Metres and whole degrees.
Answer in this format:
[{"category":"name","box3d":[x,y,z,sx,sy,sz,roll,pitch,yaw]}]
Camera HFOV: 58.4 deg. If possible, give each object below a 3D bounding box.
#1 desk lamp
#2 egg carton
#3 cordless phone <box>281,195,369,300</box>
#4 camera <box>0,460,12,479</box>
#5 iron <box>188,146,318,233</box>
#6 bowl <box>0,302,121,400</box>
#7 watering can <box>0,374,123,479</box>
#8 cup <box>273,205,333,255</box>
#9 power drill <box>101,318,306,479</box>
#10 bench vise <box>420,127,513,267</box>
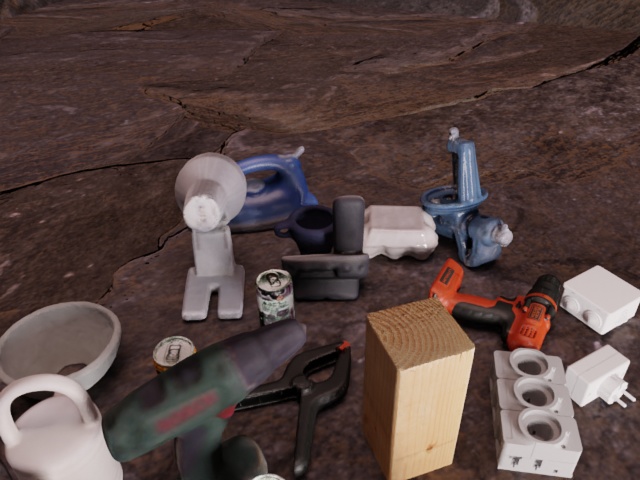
[{"category":"desk lamp","box3d":[-0.176,-0.013,0.937,0.118,0.214,0.203,-4,36,-4]},{"category":"egg carton","box3d":[0.139,-0.014,1.055,0.150,0.069,0.107,1,36,2]},{"category":"cordless phone","box3d":[0.009,0.003,0.935,0.147,0.185,0.094,-4,36,-4]},{"category":"camera","box3d":[-0.367,0.304,0.600,0.136,0.101,0.143,14,39,20]},{"category":"iron","box3d":[-0.138,-0.102,1.120,0.259,0.141,0.118,-13,37,-16]},{"category":"bowl","box3d":[-0.362,0.167,0.810,0.167,0.075,0.167,0,36,1]},{"category":"watering can","box3d":[-0.285,0.225,0.627,0.101,0.194,0.172,-24,42,-29]},{"category":"cup","box3d":[-0.022,0.000,1.017,0.118,0.095,0.091,-8,36,-9]},{"category":"power drill","box3d":[-0.115,0.201,0.645,0.230,0.209,0.075,-19,40,-24]},{"category":"bench vise","box3d":[0.269,-0.079,1.014,0.206,0.220,0.122,29,45,35]}]
